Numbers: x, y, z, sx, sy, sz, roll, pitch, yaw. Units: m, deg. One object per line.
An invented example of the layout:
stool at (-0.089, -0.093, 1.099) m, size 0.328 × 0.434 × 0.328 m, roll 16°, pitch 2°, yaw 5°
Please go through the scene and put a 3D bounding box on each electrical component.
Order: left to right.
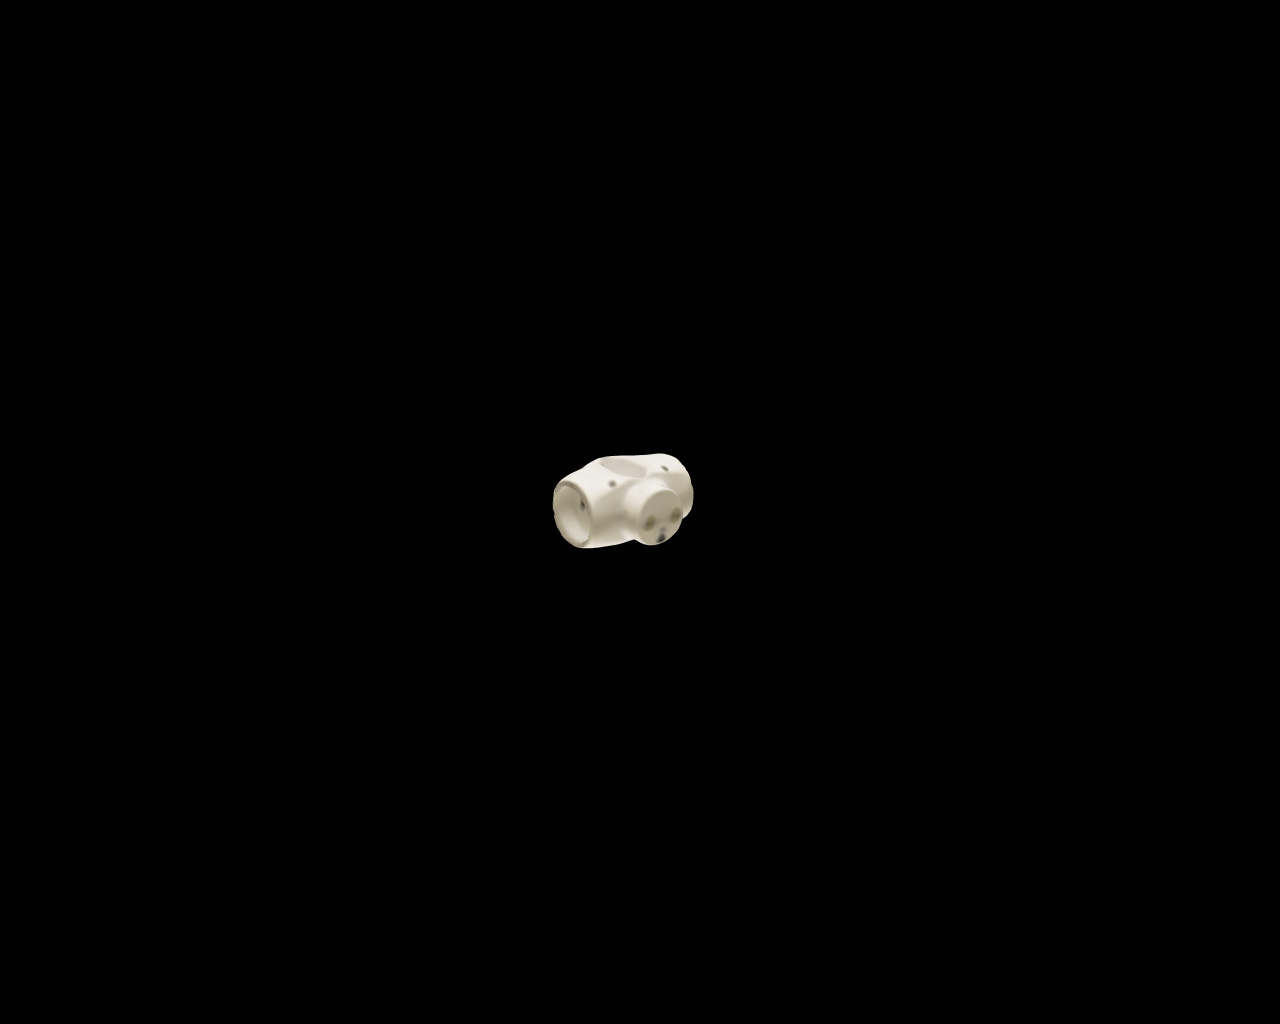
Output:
electrical component at (0.001, -0.003, 0.650) m, size 0.077 × 0.043 × 0.079 m, roll -16°, pitch 27°, yaw -34°
